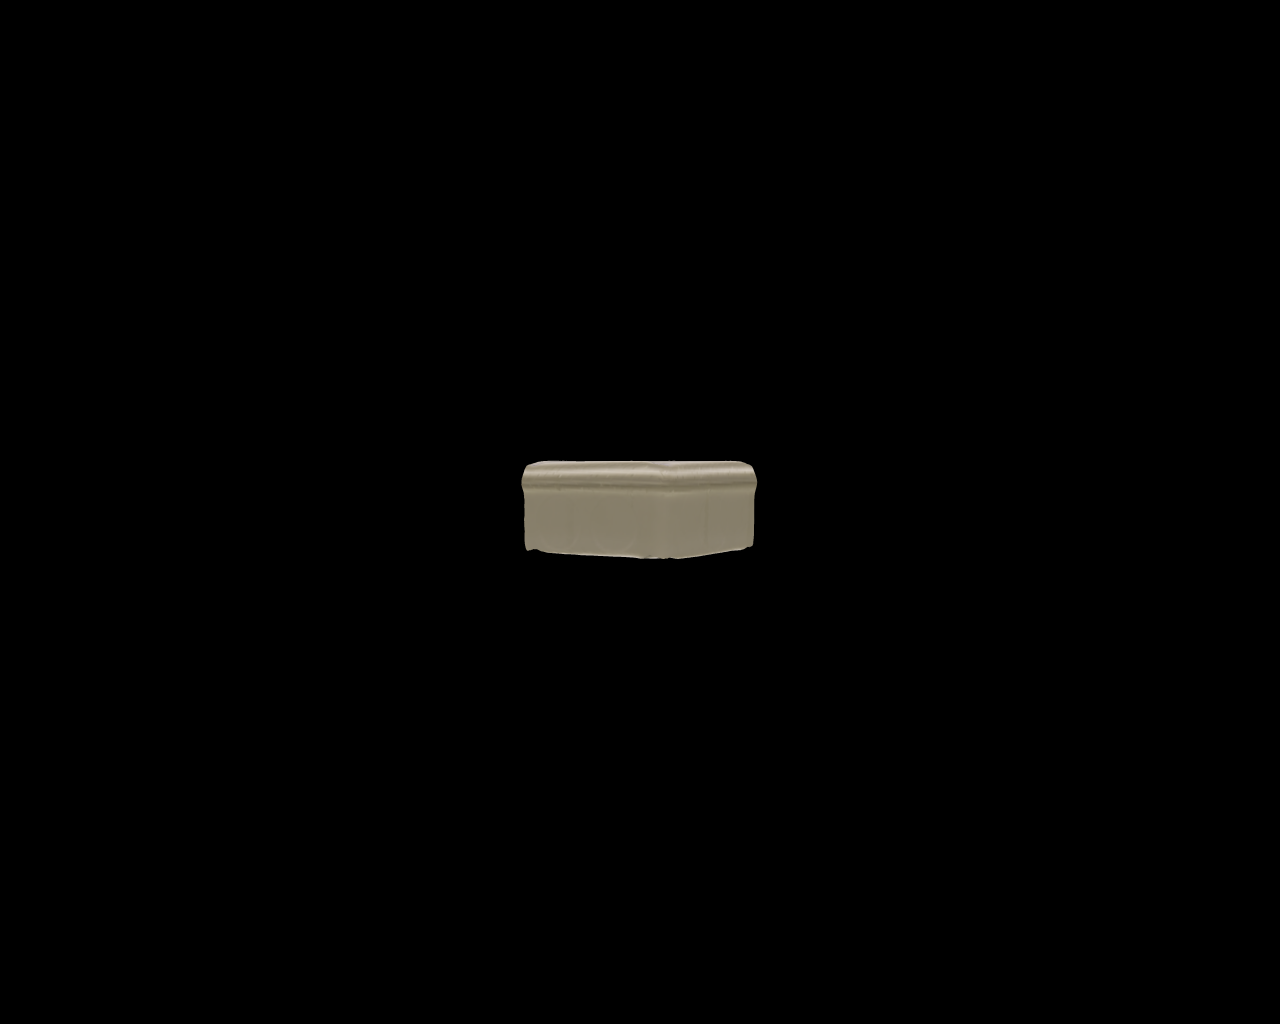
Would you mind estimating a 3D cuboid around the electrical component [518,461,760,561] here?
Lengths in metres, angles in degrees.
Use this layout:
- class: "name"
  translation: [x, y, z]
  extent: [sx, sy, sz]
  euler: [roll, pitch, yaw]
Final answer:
- class: "electrical component"
  translation: [0.001, -0.003, 0.650]
  extent: [0.109, 0.056, 0.109]
  euler: [2, 3, 36]
